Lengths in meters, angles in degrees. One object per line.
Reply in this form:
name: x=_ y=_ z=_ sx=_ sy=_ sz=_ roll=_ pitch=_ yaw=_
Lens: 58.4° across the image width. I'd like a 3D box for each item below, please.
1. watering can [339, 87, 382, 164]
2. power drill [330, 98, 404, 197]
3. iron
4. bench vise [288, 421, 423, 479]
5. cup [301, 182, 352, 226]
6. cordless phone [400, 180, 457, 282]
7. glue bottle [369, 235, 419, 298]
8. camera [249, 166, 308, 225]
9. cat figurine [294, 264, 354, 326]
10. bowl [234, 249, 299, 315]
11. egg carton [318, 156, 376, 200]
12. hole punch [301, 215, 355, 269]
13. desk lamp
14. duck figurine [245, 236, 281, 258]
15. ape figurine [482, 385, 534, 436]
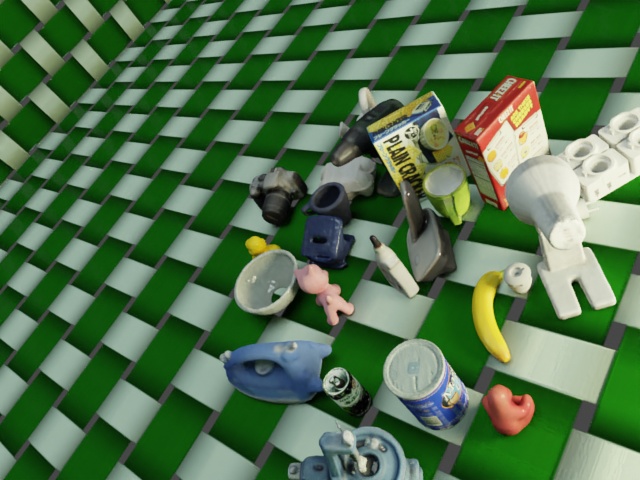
watering can: x=0.130 y=-0.280 z=1.391 sx=0.173 sy=0.195 sz=0.100 roll=-30 pitch=43 yaw=8
power drill: x=0.133 y=-0.199 z=1.309 sx=0.075 sy=0.209 sz=0.230 roll=18 pitch=66 yaw=42
iron: x=-0.113 y=0.247 z=1.141 sx=0.257 sy=0.142 sz=0.118 roll=-11 pitch=49 yaw=26
bench vise: x=0.033 y=0.359 z=0.890 sx=0.207 sy=0.220 sz=0.121 roll=-28 pitch=44 yaw=11
cup: x=0.023 y=-0.070 z=1.356 sx=0.117 sy=0.095 sz=0.091 roll=-25 pitch=44 yaw=14
cordless phone: x=0.194 y=-0.018 z=1.131 sx=0.094 sy=0.186 sz=0.147 roll=-23 pitch=45 yaw=16
glue bottle: x=0.137 y=0.045 z=1.124 sx=0.037 sy=0.174 sz=0.077 roll=-44 pitch=43 yaw=-6
camera: x=-0.124 y=-0.113 z=1.487 sx=0.142 sy=0.101 sz=0.137 roll=-7 pitch=51 yaw=29
cat figurine: x=0.000 y=0.102 z=1.207 sx=0.067 sy=0.118 sz=0.127 roll=-39 pitch=43 yaw=-1
bowl: x=-0.108 y=0.108 z=1.306 sx=0.167 sy=0.075 sz=0.167 roll=-18 pitch=46 yaw=20
egg carton: x=0.067 y=-0.148 z=1.413 sx=0.150 sy=0.070 sz=0.107 roll=-11 pitch=49 yaw=26
hole punch: x=0.012 y=0.005 z=1.303 sx=0.108 sy=0.091 sz=0.101 roll=4 pitch=57 yaw=36
desk lamp: x=0.404 y=-0.011 z=0.964 sx=0.117 sy=0.214 sz=0.203 roll=-22 pitch=45 yaw=16
duck figurine: x=-0.140 y=0.028 z=1.388 sx=0.104 sy=0.086 sz=0.077 roll=25 pitch=70 yaw=44
ape figurine: x=0.289 y=0.259 z=0.899 sx=0.077 sy=0.092 sz=0.076 roll=11 pitch=61 yaw=39
